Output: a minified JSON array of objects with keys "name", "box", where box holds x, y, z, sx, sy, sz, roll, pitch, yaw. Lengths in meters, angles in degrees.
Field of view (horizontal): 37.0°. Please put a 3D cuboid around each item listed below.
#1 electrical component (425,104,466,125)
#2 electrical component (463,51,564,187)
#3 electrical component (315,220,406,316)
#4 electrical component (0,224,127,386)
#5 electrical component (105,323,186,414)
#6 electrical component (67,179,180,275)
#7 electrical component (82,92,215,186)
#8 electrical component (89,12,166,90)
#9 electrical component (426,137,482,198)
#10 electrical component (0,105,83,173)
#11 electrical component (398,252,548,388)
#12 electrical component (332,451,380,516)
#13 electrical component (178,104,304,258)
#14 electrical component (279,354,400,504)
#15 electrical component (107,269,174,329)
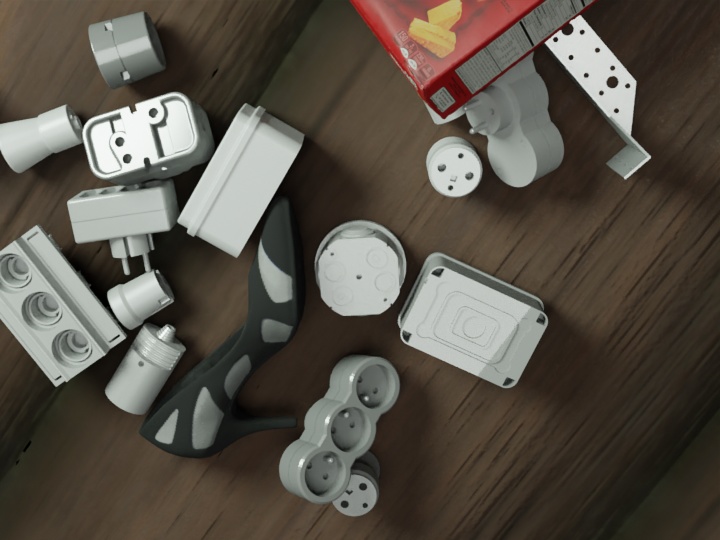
[{"name":"electrical component","box":[0.068,-0.150,0.897,0.040,0.040,0.046,-25,107,8]},{"name":"electrical component","box":[0.111,-0.133,0.875,0.074,0.052,0.138,-28,105,-35]},{"name":"electrical component","box":[0.000,0.000,0.930,0.080,0.051,0.080,0,104,2]},{"name":"electrical component","box":[-0.269,0.028,0.939,0.079,0.063,0.121,-34,101,10]},{"name":"electrical component","box":[-0.189,0.084,0.961,0.043,0.043,0.081,32,103,-6]},{"name":"electrical component","box":[-0.199,-0.033,0.930,0.083,0.047,0.075,-8,104,4]},{"name":"electrical component","box":[-0.174,-0.107,0.897,0.095,0.059,0.053,-16,85,7]},{"name":"electrical component","box":[-0.191,-0.183,0.889,0.047,0.055,0.055,-17,103,2]},{"name":"electrical component","box":[0.079,-0.086,0.903,0.045,0.055,0.045,0,104,2]},{"name":"electrical component","box":[-0.269,-0.114,0.915,0.065,0.044,0.044,-21,103,2]},{"name":"electrical component","box":[0.097,0.042,0.934,0.113,0.057,0.078,24,103,-4]},{"name":"electrical component","box":[-0.004,0.192,0.976,0.045,0.055,0.045,0,105,2]},{"name":"electrical component","box":[-0.099,-0.077,0.900,0.057,0.078,0.113,30,103,-8]},{"name":"electrical component","box":[-0.025,0.137,0.954,0.052,0.074,0.138,38,73,-23]},{"name":"electrical component","box":[-0.193,0.024,0.949,0.046,0.040,0.040,-30,101,4]}]
